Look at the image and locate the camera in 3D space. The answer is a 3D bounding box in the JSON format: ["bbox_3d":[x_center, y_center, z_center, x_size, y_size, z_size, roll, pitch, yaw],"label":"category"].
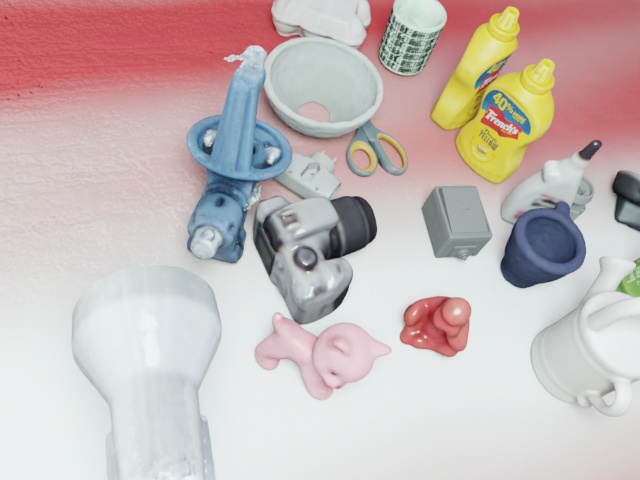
[{"bbox_3d":[0.006,0.002,0.667,0.137,0.101,0.143,-19,66,-22],"label":"camera"}]

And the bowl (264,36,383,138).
[{"bbox_3d":[0.000,-0.199,0.798,0.167,0.074,0.167,6,59,-10],"label":"bowl"}]

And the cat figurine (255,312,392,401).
[{"bbox_3d":[0.002,0.112,0.593,0.127,0.117,0.067,27,58,3],"label":"cat figurine"}]

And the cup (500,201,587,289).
[{"bbox_3d":[0.276,0.010,0.729,0.091,0.095,0.118,30,58,5],"label":"cup"}]

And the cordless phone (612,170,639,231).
[{"bbox_3d":[0.512,-0.082,0.785,0.147,0.185,0.094,20,58,-1],"label":"cordless phone"}]

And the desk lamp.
[{"bbox_3d":[-0.134,0.152,0.481,0.118,0.213,0.203,-7,62,-17],"label":"desk lamp"}]

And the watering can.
[{"bbox_3d":[0.323,0.100,0.630,0.101,0.194,0.172,-4,62,-15],"label":"watering can"}]

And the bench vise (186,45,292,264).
[{"bbox_3d":[-0.084,-0.084,0.626,0.122,0.219,0.207,0,60,-13],"label":"bench vise"}]

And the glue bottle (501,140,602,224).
[{"bbox_3d":[0.305,-0.072,0.738,0.078,0.173,0.037,12,58,-6],"label":"glue bottle"}]

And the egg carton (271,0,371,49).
[{"bbox_3d":[0.004,-0.351,0.889,0.150,0.069,0.107,18,58,-3],"label":"egg carton"}]

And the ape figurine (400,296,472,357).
[{"bbox_3d":[0.141,0.092,0.652,0.076,0.092,0.077,-28,70,-26],"label":"ape figurine"}]
